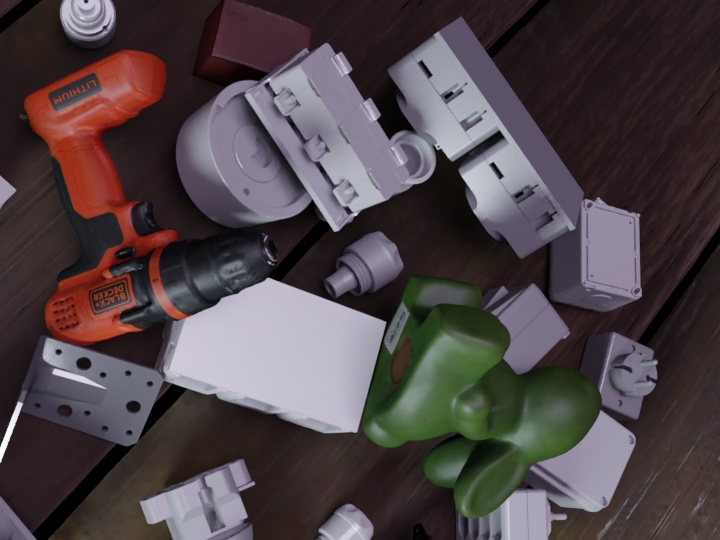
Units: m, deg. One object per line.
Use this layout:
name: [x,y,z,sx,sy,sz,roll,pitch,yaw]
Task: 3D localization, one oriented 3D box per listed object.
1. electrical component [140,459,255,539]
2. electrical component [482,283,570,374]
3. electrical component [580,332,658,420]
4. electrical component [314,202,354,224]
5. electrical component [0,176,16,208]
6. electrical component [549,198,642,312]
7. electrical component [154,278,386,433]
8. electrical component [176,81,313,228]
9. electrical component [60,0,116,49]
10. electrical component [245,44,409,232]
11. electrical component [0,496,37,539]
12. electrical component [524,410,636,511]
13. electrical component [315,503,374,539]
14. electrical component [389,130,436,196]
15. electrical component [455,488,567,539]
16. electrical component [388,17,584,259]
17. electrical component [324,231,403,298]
electrical component: [-0.111,0.178,0.778,0.078,0.058,0.057,-20,86,-26]
electrical component: [0.122,0.051,0.899,0.096,0.062,0.061,-41,98,-24]
electrical component: [0.230,0.091,0.931,0.047,0.077,0.065,24,72,-18]
electrical component: [-0.016,-0.070,0.875,0.035,0.035,0.061,18,72,-20]
electrical component: [-0.332,-0.018,0.695,0.105,0.060,0.186,43,56,-11]
electrical component: [0.205,-0.016,0.952,0.062,0.061,0.096,13,68,-22]
electrical component: [-0.069,0.059,0.814,0.150,0.062,0.089,21,73,-19]
electrical component: [-0.091,-0.084,0.825,0.108,0.060,0.108,17,65,-41]
electrical component: [-0.201,-0.189,0.794,0.040,0.078,0.040,0,90,-12]
electrical component: [-0.021,-0.103,0.808,0.121,0.063,0.078,57,45,-16]
electrical component: [-0.262,0.179,0.704,0.063,0.078,0.121,-36,97,5]
electrical component: [0.166,0.144,0.905,0.113,0.057,0.078,36,69,-14]
electrical component: [-0.020,0.210,0.824,0.061,0.035,0.035,-41,98,-21]
electrical component: [0.031,-0.087,0.886,0.045,0.055,0.045,4,79,-23]
electrical component: [0.129,0.199,0.865,0.076,0.083,0.047,3,80,-23]
electrical component: [0.104,-0.109,0.889,0.186,0.060,0.105,54,23,-7]
electrical component: [0.000,0.000,0.865,0.062,0.043,0.043,-32,95,-24]
